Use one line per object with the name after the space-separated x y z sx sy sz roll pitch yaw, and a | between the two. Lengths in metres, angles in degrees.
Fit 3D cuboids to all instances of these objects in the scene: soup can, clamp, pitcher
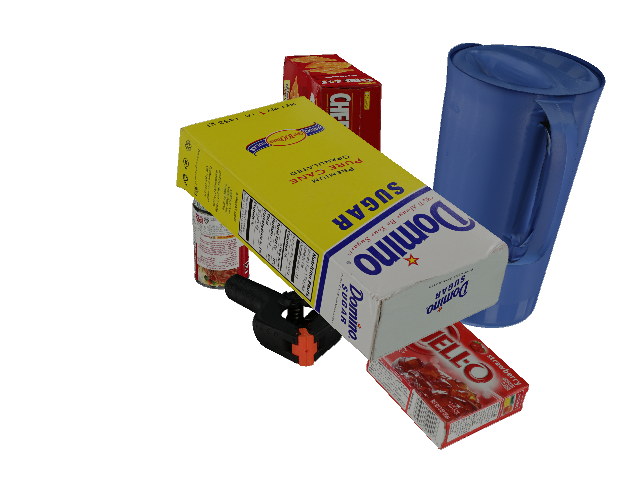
-0.121 -0.002 1.291 0.068 0.102 0.068 1 26 -1 | soup can
-0.031 0.062 0.940 0.120 0.039 0.171 -7 16 5 | clamp
0.162 -0.042 0.942 0.145 0.243 0.149 22 32 26 | pitcher

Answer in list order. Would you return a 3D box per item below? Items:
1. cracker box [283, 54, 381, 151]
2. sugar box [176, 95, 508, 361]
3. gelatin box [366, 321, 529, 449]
0.009 -0.104 1.143 0.072 0.164 0.214 -4 18 -9 | cracker box
0.007 -0.015 0.578 0.093 0.048 0.176 -21 43 -34 | sugar box
0.085 0.093 0.734 0.073 0.030 0.089 -18 43 -28 | gelatin box
